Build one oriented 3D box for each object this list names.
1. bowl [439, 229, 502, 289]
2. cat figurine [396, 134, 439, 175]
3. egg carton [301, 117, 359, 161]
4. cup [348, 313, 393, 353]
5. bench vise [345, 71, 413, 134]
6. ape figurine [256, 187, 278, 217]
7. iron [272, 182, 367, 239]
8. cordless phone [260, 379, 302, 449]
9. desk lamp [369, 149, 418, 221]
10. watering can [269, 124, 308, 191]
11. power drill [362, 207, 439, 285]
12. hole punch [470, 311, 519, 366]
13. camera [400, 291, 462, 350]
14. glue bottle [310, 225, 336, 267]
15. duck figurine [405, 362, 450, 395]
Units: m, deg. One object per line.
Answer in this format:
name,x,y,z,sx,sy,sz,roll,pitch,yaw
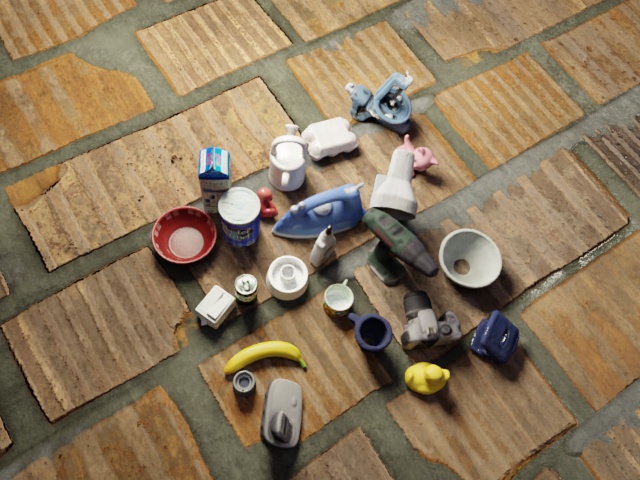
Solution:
bowl,0.386,0.059,1.507,0.167,0.075,0.167,3,66,-6
cat figurine,0.271,-0.238,1.602,0.067,0.118,0.127,-27,72,-17
egg carton,0.028,-0.286,1.621,0.150,0.069,0.107,-19,69,-14
cup,0.112,0.227,1.387,0.117,0.095,0.092,36,67,10
bench vise,0.171,-0.395,1.604,0.207,0.220,0.121,9,65,-3
ape figurine,-0.146,-0.105,1.506,0.076,0.092,0.078,2,66,-6
iron,-0.001,-0.083,1.486,0.258,0.141,0.118,-18,69,-14
cordless phone,-0.081,0.372,1.249,0.094,0.185,0.147,4,65,-5
desk lamp,0.191,-0.125,1.489,0.118,0.213,0.203,12,65,-1
watering can,-0.085,-0.224,1.510,0.101,0.194,0.172,-14,68,-12
power drill,0.188,0.032,1.421,0.076,0.208,0.229,-36,74,-20
hole punch,0.443,0.243,1.422,0.101,0.091,0.109,29,66,6
camera,0.268,0.193,1.418,0.143,0.101,0.137,-6,67,-10
glue bottle,0.013,0.005,1.431,0.037,0.173,0.078,37,67,10
duck figurine,0.259,0.325,1.366,0.104,0.086,0.077,2,66,-6
